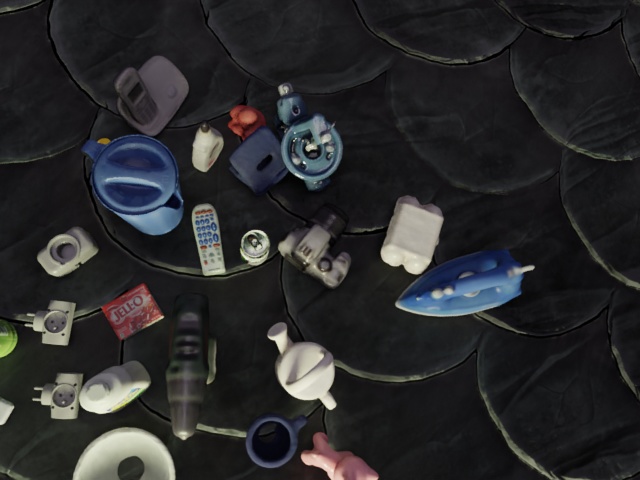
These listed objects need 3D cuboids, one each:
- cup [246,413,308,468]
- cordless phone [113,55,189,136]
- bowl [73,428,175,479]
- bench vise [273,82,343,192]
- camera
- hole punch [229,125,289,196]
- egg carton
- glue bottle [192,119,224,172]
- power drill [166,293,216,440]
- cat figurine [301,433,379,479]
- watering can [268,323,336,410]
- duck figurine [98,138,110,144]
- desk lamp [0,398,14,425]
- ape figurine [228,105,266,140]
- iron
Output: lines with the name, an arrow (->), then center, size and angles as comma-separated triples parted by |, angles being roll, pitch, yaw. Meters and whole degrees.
cup -> -0.078, 0.350, 1.040 | 0.118, 0.095, 0.091 | -31, 85, -13
cordless phone -> -0.321, -0.290, 1.072 | 0.094, 0.185, 0.148 | 30, 77, -2
bowl -> -0.334, 0.409, 0.999 | 0.167, 0.074, 0.167 | 2, 80, -8
bench vise -> -0.036, -0.206, 1.083 | 0.121, 0.219, 0.207 | -40, 88, -13
camera -> 0.010, 0.004, 1.113 | 0.143, 0.100, 0.137 | 37, 77, -1
hole punch -> -0.113, -0.155, 1.128 | 0.101, 0.091, 0.109 | 43, 77, 1
egg carton -> 0.187, -0.010, 1.159 | 0.107, 0.069, 0.150 | 19, 77, -5
glue bottle -> -0.213, -0.187, 1.076 | 0.037, 0.173, 0.078 | 27, 77, -3
power drill -> -0.220, 0.210, 0.985 | 0.075, 0.208, 0.230 | 0, 80, -8
cat figurine -> 0.036, 0.410, 1.034 | 0.128, 0.117, 0.067 | 31, 77, -2
watering can -> -0.030, 0.227, 1.018 | 0.173, 0.194, 0.101 | 31, 77, -2
duck figurine -> -0.394, -0.143, 1.085 | 0.077, 0.086, 0.104 | -18, 83, -11
desk lamp -> -0.636, 0.268, 0.907 | 0.203, 0.213, 0.118 | 25, 77, -3
ape figurine -> -0.144, -0.237, 1.137 | 0.076, 0.092, 0.078 | -8, 81, -10
iron -> 0.284, 0.089, 1.119 | 0.258, 0.141, 0.118 | -15, 82, -11
